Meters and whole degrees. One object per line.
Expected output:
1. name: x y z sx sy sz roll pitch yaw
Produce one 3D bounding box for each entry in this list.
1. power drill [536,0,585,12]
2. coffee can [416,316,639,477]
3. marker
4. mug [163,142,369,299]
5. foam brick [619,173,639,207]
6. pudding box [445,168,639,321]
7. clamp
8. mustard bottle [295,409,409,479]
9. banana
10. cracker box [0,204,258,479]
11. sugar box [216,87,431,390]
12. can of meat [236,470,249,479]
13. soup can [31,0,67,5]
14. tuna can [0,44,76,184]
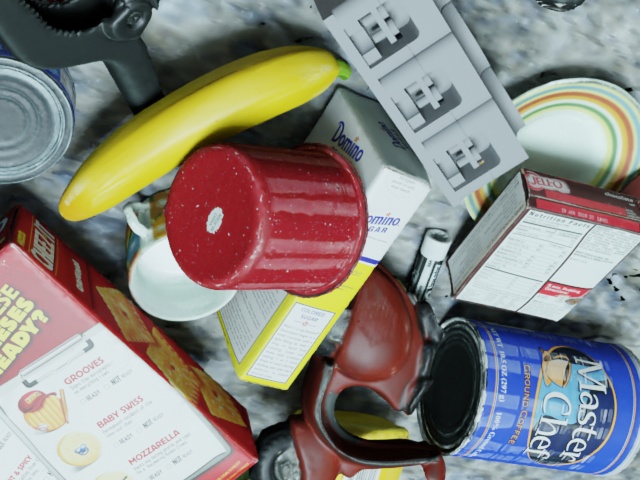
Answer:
1. power drill: 0.078 -0.219 0.544 0.187 0.057 0.184 4 104 -17
2. coffee can: 0.157 0.118 0.797 0.140 0.103 0.103 11 122 -20
3. marker: 0.068 0.046 0.778 0.020 0.020 0.121 6 123 -17
4. mug: -0.042 -0.014 0.614 0.081 0.117 0.093 2 96 -49
5. foam brick: 0.246 -0.012 0.741 0.051 0.053 0.078 -40 141 11
6. pudding box: 0.150 0.006 0.723 0.090 0.039 0.114 13 139 -16
7. clamp: -0.106 -0.117 0.557 0.209 0.036 0.165 -8 140 -52
8. mustard bottle: 0.005 0.229 0.817 0.096 0.058 0.191 12 91 -35
9. banana: -0.064 -0.066 0.616 0.197 0.037 0.069 -26 157 -8
10. cracker box: -0.169 0.108 0.665 0.164 0.072 0.213 -40 115 7
11. sugar box: -0.004 0.001 0.682 0.048 0.093 0.176 20 119 -33
12. can of meat: -0.069 0.218 0.828 0.102 0.058 0.084 -42 129 -25
13. soup can: -0.147 -0.166 0.547 0.068 0.068 0.102 15 121 -22
14. tuna can: -0.186 -0.076 0.624 0.086 0.034 0.086 -6 126 -9
